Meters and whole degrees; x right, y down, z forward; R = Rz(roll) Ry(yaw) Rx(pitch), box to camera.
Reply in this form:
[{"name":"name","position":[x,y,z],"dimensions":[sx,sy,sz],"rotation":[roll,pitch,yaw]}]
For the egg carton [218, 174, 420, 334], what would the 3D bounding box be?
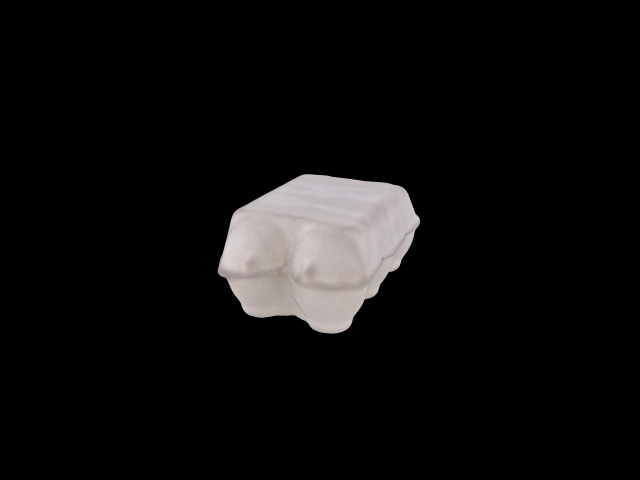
[{"name":"egg carton","position":[0.004,0.001,0.400],"dimensions":[0.107,0.069,0.150],"rotation":[10,24,22]}]
